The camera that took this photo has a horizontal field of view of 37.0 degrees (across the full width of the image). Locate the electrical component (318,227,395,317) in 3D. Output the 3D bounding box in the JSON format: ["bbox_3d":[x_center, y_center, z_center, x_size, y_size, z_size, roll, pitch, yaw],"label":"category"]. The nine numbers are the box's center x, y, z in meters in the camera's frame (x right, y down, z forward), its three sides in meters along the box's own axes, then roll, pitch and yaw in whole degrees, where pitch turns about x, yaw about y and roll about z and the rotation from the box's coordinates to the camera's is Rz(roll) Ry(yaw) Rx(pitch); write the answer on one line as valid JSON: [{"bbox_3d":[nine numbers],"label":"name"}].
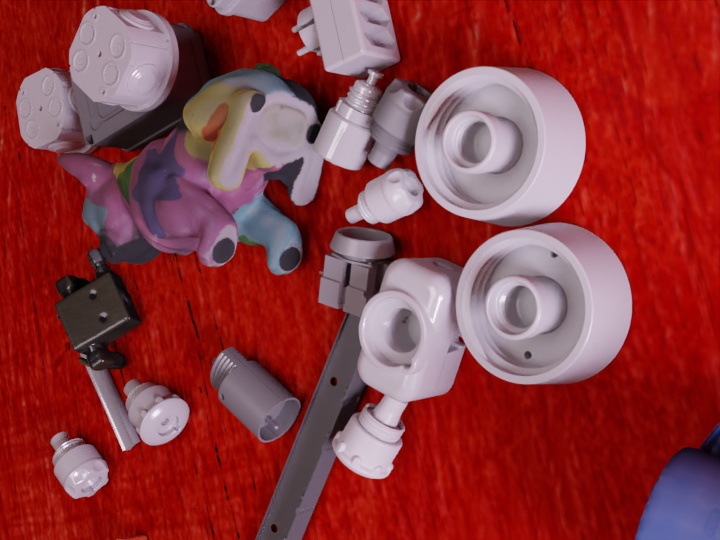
[{"bbox_3d":[0.000,0.000,0.789,0.066,0.048,0.055,18,110,35],"label":"electrical component"}]

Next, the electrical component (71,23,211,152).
[{"bbox_3d":[-0.185,-0.156,0.916,0.113,0.057,0.078,-22,78,35],"label":"electrical component"}]

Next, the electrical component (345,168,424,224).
[{"bbox_3d":[0.015,-0.050,0.783,0.061,0.035,0.035,-24,77,37],"label":"electrical component"}]

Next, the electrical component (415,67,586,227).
[{"bbox_3d":[0.087,-0.083,0.711,0.108,0.060,0.108,1,92,37],"label":"electrical component"}]

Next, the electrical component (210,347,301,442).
[{"bbox_3d":[-0.090,0.096,0.860,0.081,0.043,0.043,38,113,31],"label":"electrical component"}]

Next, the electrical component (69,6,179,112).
[{"bbox_3d":[-0.186,-0.166,0.847,0.080,0.051,0.080,1,92,37],"label":"electrical component"}]

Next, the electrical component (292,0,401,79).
[{"bbox_3d":[-0.020,-0.183,0.798,0.076,0.047,0.083,-18,81,36],"label":"electrical component"}]

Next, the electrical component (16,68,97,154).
[{"bbox_3d":[-0.273,-0.146,0.987,0.080,0.051,0.080,1,92,37],"label":"electrical component"}]

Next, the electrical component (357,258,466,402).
[{"bbox_3d":[0.039,0.041,0.751,0.054,0.059,0.095,26,107,34],"label":"electrical component"}]

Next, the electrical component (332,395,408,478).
[{"bbox_3d":[0.012,0.117,0.784,0.048,0.048,0.062,38,106,30],"label":"electrical component"}]

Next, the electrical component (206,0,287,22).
[{"bbox_3d":[-0.077,-0.256,0.832,0.113,0.057,0.078,-37,70,32],"label":"electrical component"}]

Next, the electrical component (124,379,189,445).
[{"bbox_3d":[-0.182,0.118,0.930,0.062,0.048,0.048,37,112,38],"label":"electrical component"}]

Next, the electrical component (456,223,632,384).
[{"bbox_3d":[0.113,0.023,0.694,0.108,0.060,0.108,1,92,37],"label":"electrical component"}]

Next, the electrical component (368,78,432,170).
[{"bbox_3d":[0.028,-0.101,0.766,0.043,0.043,0.062,45,118,27],"label":"electrical component"}]

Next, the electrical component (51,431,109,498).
[{"bbox_3d":[-0.263,0.176,0.993,0.062,0.043,0.043,45,116,29],"label":"electrical component"}]

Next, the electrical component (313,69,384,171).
[{"bbox_3d":[-0.004,-0.110,0.792,0.040,0.040,0.078,38,112,30],"label":"electrical component"}]
